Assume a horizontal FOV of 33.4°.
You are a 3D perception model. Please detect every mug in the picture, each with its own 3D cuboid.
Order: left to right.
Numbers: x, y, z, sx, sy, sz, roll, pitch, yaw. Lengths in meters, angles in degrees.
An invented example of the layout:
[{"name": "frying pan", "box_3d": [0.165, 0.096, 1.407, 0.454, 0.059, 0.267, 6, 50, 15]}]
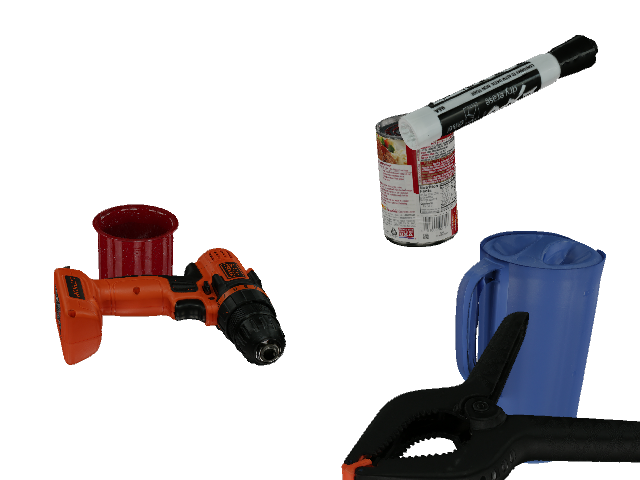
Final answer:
[{"name": "mug", "box_3d": [-0.213, 0.011, 1.190, 0.093, 0.081, 0.117, -19, 35, -39]}]

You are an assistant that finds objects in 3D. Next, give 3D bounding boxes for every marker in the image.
[{"name": "marker", "box_3d": [0.096, -0.080, 0.563, 0.121, 0.020, 0.020, -26, 8, -17]}]

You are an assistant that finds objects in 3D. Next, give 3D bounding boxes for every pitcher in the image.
[{"name": "pitcher", "box_3d": [0.225, 0.119, 1.176, 0.149, 0.243, 0.145, 6, 18, 11]}]

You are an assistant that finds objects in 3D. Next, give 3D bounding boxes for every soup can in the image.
[{"name": "soup can", "box_3d": [0.086, -0.053, 0.932, 0.068, 0.102, 0.068, -5, 23, 2]}]

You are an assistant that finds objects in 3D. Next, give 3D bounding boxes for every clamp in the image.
[{"name": "clamp", "box_3d": [0.102, 0.115, 0.697, 0.209, 0.036, 0.165, -14, 32, -18]}]

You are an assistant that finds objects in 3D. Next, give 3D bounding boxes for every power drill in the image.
[{"name": "power drill", "box_3d": [-0.137, 0.065, 0.949, 0.187, 0.057, 0.185, -3, 22, -20]}]
